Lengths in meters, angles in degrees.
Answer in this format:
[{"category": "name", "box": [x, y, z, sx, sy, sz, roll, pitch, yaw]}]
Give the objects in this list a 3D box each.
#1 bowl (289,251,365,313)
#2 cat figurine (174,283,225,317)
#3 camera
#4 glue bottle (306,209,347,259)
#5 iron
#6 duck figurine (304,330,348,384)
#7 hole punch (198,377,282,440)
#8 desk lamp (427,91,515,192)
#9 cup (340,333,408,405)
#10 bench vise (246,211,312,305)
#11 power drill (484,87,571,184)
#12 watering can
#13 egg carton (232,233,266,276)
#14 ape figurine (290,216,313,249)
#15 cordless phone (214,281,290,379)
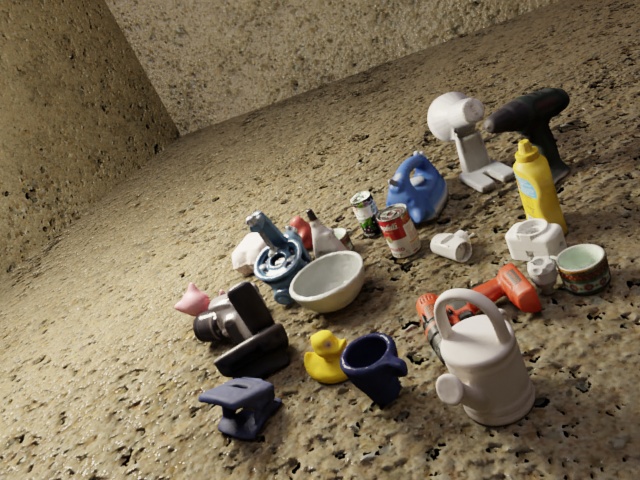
[{"category": "bowl", "box": [0.025, 0.099, 1.186, 0.167, 0.075, 0.167, -21, 25, 11]}, {"category": "cat figurine", "box": [-0.262, 0.148, 1.317, 0.127, 0.118, 0.067, -16, 26, 21]}, {"category": "camera", "box": [-0.206, 0.162, 1.255, 0.136, 0.101, 0.143, -17, 26, 20]}, {"category": "glue bottle", "box": [0.012, 0.005, 1.266, 0.078, 0.173, 0.037, -10, 29, 31]}, {"category": "iron", "box": [0.230, -0.140, 1.376, 0.118, 0.142, 0.259, -7, 30, 35]}, {"category": "duck figurine", "box": [0.012, 0.195, 0.994, 0.104, 0.086, 0.078, -10, 29, 32]}, {"category": "hole punch", "box": [-0.138, 0.272, 0.982, 0.108, 0.091, 0.101, -3, 33, 41]}, {"category": "desk lamp", "box": [0.360, -0.249, 1.377, 0.118, 0.214, 0.203, -28, 25, -3]}, {"category": "cup", "box": [0.097, 0.207, 0.877, 0.117, 0.095, 0.092, 3, 38, 47]}, {"category": "bench vise", "box": [-0.106, 0.014, 1.305, 0.121, 0.220, 0.207, -24, 25, 4]}, {"category": "power drill", "box": [0.456, -0.216, 1.224, 0.230, 0.209, 0.075, -37, 27, -22]}, {"category": "watering can", "box": [0.211, 0.150, 0.758, 0.100, 0.194, 0.173, -15, 27, 23]}, {"category": "egg carton", "box": [-0.165, 0.030, 1.516, 0.107, 0.069, 0.150, -12, 28, 29]}, {"category": "ape figurine", "box": [-0.046, -0.021, 1.472, 0.076, 0.092, 0.078, -14, 27, 25]}, {"category": "cordless phone", "box": [-0.148, 0.172, 1.077, 0.148, 0.185, 0.094, -31, 25, -10]}]
